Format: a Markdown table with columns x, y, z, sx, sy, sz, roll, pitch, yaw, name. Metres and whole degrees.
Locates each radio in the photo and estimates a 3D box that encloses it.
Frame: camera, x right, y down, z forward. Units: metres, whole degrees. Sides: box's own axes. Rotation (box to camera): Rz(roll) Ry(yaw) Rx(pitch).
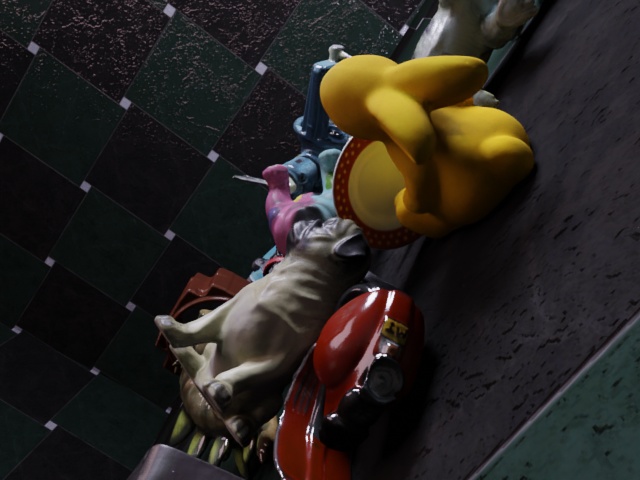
| x | y | z | sx | sy | sz | roll | pitch | yaw | name |
| --- | --- | --- | --- | --- | --- | --- | --- | --- | --- |
| -0.169 | 0.315 | 0.611 | 0.229 | 0.131 | 0.073 | -52 | 12 | 44 | radio |

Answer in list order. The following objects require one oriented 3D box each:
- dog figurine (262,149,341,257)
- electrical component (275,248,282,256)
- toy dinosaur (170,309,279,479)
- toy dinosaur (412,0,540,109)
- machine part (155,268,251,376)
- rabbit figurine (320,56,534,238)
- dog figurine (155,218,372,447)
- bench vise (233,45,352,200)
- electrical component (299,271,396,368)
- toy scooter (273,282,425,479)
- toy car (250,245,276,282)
| x | y | z | sx | sy | sz | roll | pitch | yaw | name |
| --- | --- | --- | --- | --- | --- | --- | --- | --- | --- |
| -0.003 | 0.015 | 0.645 | 0.191 | 0.109 | 0.219 | 79 | -179 | -59 | dog figurine |
| -0.002 | -0.003 | 0.832 | 0.134 | 0.058 | 0.115 | -24 | 24 | 2 | electrical component |
| -0.140 | 0.197 | 0.725 | 0.472 | 0.105 | 0.198 | 16 | 88 | 68 | toy dinosaur |
| 0.150 | -0.192 | 0.617 | 0.404 | 0.131 | 0.192 | -62 | -6 | 12 | toy dinosaur |
| -0.174 | 0.170 | 0.966 | 0.201 | 0.201 | 0.087 | -57 | 10 | 15 | machine part |
| 0.075 | -0.086 | 0.438 | 0.122 | 0.173 | 0.162 | -55 | 3 | 2 | rabbit figurine |
| -0.030 | 0.081 | 0.497 | 0.190 | 0.121 | 0.172 | -35 | -20 | -22 | dog figurine |
| -0.002 | -0.163 | 0.804 | 0.223 | 0.129 | 0.240 | -27 | -44 | -42 | bench vise |
| 0.029 | 0.092 | 0.503 | 0.119 | 0.048 | 0.075 | -59 | 7 | 8 | electrical component |
| 0.013 | 0.123 | 0.386 | 0.183 | 0.075 | 0.135 | -59 | 6 | 28 | toy scooter |
| -0.070 | 0.067 | 1.091 | 0.162 | 0.109 | 0.102 | -53 | -16 | -39 | toy car |
